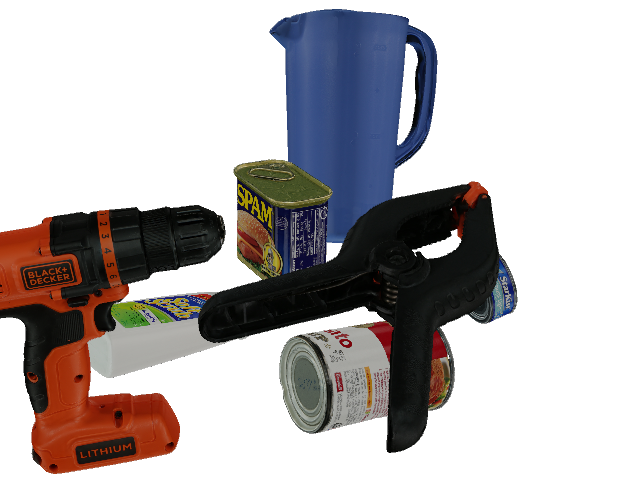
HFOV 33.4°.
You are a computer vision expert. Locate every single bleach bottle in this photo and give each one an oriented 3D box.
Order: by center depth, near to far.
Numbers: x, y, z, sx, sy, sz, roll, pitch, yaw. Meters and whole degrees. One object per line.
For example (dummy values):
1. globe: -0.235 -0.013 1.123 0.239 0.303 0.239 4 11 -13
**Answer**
1. bleach bottle: -0.170 0.101 1.323 0.250 0.068 0.103 -12 29 -36

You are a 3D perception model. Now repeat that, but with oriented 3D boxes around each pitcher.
1. pitcher: 0.034 -0.123 1.145 0.149 0.243 0.144 4 8 23

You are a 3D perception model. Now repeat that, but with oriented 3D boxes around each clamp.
1. clamp: 0.040 0.029 0.516 0.171 0.039 0.120 -33 59 -31

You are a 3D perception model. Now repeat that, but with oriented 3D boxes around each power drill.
1. power drill: -0.149 0.067 0.749 0.184 0.188 0.057 -8 26 -5

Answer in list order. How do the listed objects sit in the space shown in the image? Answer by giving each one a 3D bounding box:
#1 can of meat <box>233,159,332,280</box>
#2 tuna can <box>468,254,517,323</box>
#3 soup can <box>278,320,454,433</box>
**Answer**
1. can of meat: -0.034 -0.013 0.918 0.057 0.084 0.102 -11 27 -27
2. tuna can: 0.176 0.047 1.167 0.033 0.086 0.086 -22 7 -18
3. soup can: 0.031 0.091 0.733 0.102 0.068 0.069 -6 3 -30
